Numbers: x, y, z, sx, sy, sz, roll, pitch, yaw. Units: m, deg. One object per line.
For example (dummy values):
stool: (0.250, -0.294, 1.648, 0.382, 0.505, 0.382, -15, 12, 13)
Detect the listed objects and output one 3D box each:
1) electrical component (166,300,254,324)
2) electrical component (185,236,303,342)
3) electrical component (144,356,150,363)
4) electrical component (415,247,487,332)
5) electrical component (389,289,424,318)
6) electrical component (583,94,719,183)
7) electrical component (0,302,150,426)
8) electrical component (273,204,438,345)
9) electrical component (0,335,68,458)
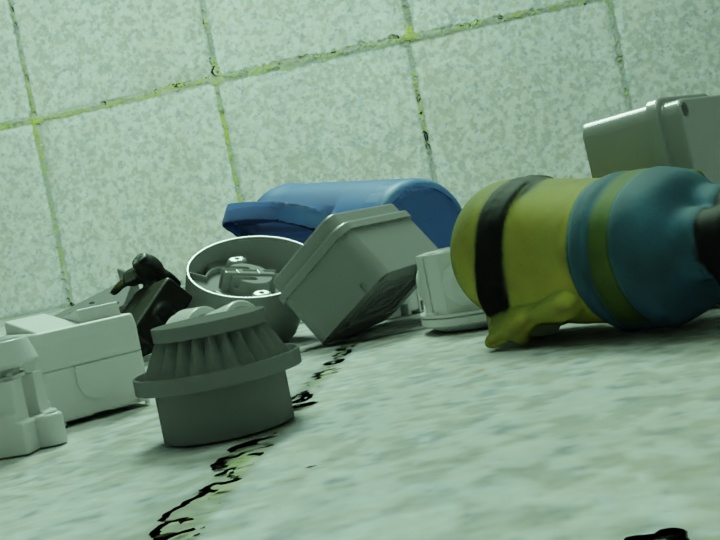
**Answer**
electrical component: (-0.095, 0.045, 0.701, 0.055, 0.045, 0.045, -10, 3, 35)
electrical component: (-0.086, 0.014, 0.828, 0.099, 0.064, 0.099, 12, 22, -5)
electrical component: (-0.147, 0.048, 0.886, 0.081, 0.042, 0.064, -11, 1, -12)
electrical component: (0.076, 0.009, 0.694, 0.080, 0.051, 0.080, -11, 3, 1)
electrical component: (0.030, 0.012, 0.851, 0.040, 0.046, 0.040, -11, 3, 1)
electrical component: (0.178, -0.038, 0.599, 0.057, 0.113, 0.078, -13, 1, 42)
electrical component: (-0.174, 0.055, 0.639, 0.062, 0.061, 0.096, -13, 3, -32)
electrical component: (0.000, 0.000, 0.773, 0.078, 0.057, 0.113, -49, -15, 24)
electrical component: (-0.183, 0.064, 0.540, 0.066, 0.055, 0.048, -11, 3, 12)
